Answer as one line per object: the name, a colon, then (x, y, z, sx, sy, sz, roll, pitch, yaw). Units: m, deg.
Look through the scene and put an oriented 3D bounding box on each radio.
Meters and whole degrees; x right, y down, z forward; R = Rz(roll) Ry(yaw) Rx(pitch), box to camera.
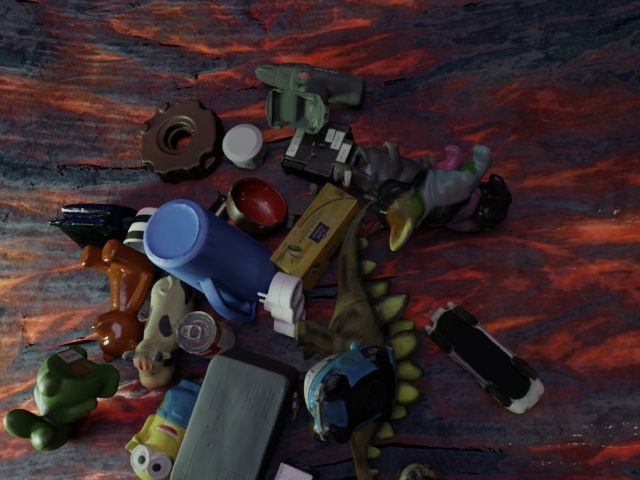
radio: (-0.131, 0.290, 0.831, 0.131, 0.073, 0.229, 19, 90, 11)

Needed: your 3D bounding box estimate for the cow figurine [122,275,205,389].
cow figurine: (-0.265, 0.156, 0.920, 0.086, 0.127, 0.195, 1, 69, 15)

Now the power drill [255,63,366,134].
power drill: (-0.037, -0.274, 1.009, 0.232, 0.085, 0.207, 11, 29, 8)

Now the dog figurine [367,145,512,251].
dog figurine: (0.185, -0.047, 0.866, 0.219, 0.191, 0.109, -41, 28, -10)

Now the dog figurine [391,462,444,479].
dog figurine: (0.087, 0.415, 0.785, 0.172, 0.121, 0.190, 9, 60, 11)

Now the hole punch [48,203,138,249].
hole punch: (-0.421, -0.037, 1.029, 0.142, 0.115, 0.092, 6, 65, 13)

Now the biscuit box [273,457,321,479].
biscuit box: (-0.064, 0.442, 0.814, 0.059, 0.062, 0.202, 18, 76, 16)

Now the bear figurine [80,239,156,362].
bear figurine: (-0.369, 0.114, 0.960, 0.120, 0.131, 0.196, -7, 63, 39)

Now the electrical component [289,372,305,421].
electrical component: (-0.073, 0.263, 0.887, 0.102, 0.045, 0.078, -11, 71, 8)

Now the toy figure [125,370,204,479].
toy figure: (-0.240, 0.309, 0.888, 0.082, 0.089, 0.180, 14, 66, 27)

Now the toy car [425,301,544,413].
toy car: (0.255, 0.182, 0.844, 0.073, 0.056, 0.202, -47, 68, 0)

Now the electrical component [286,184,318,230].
electrical component: (-0.032, -0.062, 1.003, 0.063, 0.021, 0.094, 5, 73, 14)

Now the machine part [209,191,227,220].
machine part: (-0.215, -0.026, 1.021, 0.084, 0.039, 0.139, 27, 80, 27)

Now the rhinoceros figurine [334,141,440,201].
rhinoceros figurine: (0.119, -0.115, 0.948, 0.190, 0.073, 0.112, 11, 98, -7)

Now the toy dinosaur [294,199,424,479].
toy dinosaur: (0.063, 0.165, 0.867, 0.199, 0.105, 0.471, -8, 79, 1)

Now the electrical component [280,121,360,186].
electrical component: (0.007, -0.164, 1.012, 0.134, 0.058, 0.115, 20, 78, 17)

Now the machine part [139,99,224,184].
machine part: (-0.279, -0.200, 1.083, 0.179, 0.056, 0.179, -3, 72, 9)

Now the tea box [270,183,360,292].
tea box: (-0.002, -0.003, 0.936, 0.068, 0.098, 0.169, 32, 82, 20)

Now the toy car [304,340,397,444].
toy car: (0.033, 0.208, 0.751, 0.103, 0.161, 0.109, 4, 106, 45)

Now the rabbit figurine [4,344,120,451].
rabbit figurine: (-0.438, 0.290, 0.906, 0.121, 0.159, 0.170, 25, 101, 4)
